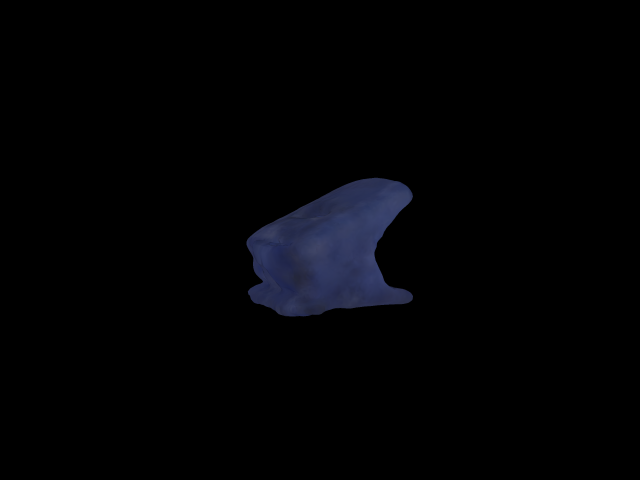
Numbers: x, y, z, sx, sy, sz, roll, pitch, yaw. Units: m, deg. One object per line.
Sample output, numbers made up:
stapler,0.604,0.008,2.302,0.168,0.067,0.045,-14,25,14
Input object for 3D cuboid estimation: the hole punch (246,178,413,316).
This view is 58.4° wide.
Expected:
hole punch,0.004,0.001,0.400,0.101,0.091,0.108,-2,4,-27
